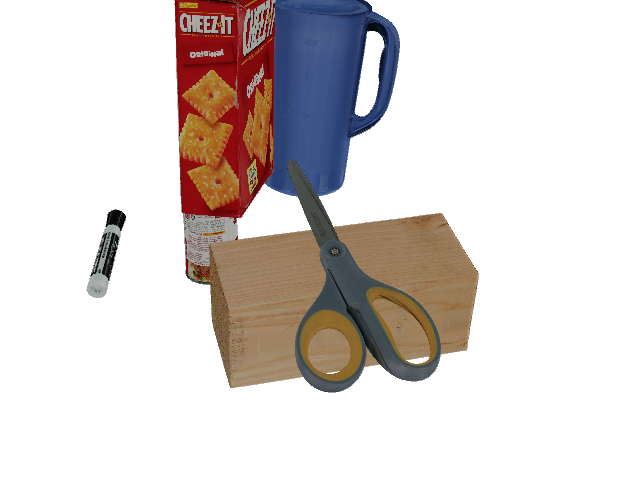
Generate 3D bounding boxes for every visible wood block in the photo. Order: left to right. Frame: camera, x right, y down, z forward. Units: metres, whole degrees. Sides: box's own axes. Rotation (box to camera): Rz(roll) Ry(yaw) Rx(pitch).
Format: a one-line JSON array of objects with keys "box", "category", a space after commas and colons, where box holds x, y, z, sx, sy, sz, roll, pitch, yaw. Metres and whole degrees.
[{"box": [0.016, 0.049, 0.899, 0.206, 0.090, 0.091, -8, 38, -13], "category": "wood block"}]

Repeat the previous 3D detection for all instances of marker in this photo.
[{"box": [-0.211, 0.010, 1.059, 0.020, 0.020, 0.121, 0, 39, 1], "category": "marker"}]

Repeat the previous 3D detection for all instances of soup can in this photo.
[{"box": [-0.136, -0.006, 1.322, 0.068, 0.102, 0.068, 0, 26, 0], "category": "soup can"}]

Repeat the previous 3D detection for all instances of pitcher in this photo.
[{"box": [-0.003, -0.180, 1.318, 0.144, 0.243, 0.149, -10, 29, -28], "category": "pitcher"}]

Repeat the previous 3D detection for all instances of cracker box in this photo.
[{"box": [-0.091, -0.150, 1.089, 0.072, 0.214, 0.164, 5, 22, 8], "category": "cracker box"}]

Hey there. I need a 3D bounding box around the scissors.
[{"box": [-0.003, 0.023, 0.685, 0.096, 0.016, 0.202, -27, 52, -21], "category": "scissors"}]
